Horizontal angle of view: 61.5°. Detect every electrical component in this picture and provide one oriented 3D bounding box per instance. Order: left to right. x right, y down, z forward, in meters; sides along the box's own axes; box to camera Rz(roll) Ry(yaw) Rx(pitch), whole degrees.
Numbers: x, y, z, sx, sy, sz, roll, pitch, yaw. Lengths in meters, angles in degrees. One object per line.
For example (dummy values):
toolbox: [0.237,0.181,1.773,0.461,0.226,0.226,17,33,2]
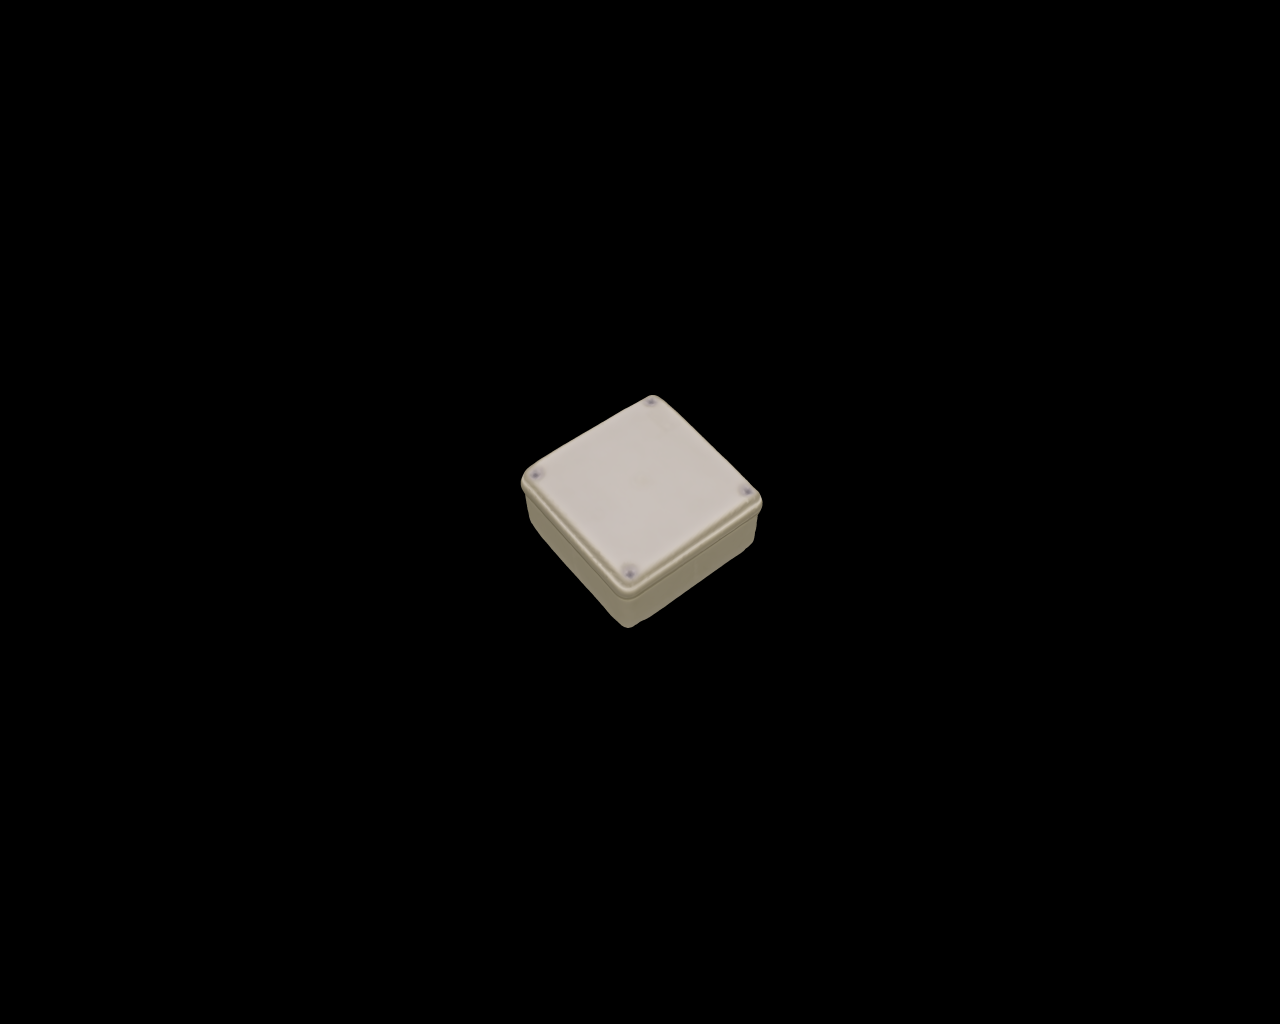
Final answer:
electrical component: [0.001,-0.003,0.650,0.109,0.109,0.056,-33,-29,-21]
